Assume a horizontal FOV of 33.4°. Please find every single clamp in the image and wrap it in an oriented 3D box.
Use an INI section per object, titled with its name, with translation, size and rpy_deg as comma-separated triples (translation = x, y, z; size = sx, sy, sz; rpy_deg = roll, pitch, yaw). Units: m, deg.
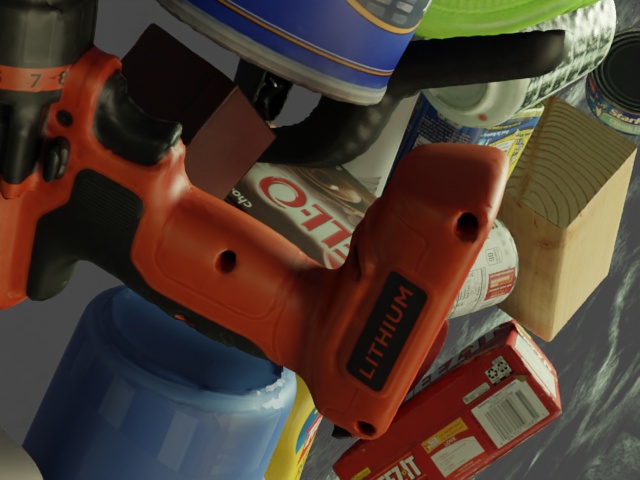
[clamp]
translation = 0.015, -0.094, 0.457
size = 0.172, 0.120, 0.039
rpy_deg = -26, 162, 34

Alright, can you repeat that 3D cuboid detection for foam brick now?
[foam brick]
translation = -0.066, -0.037, 0.436
size = 0.078, 0.053, 0.051
rpy_deg = -49, 156, -5

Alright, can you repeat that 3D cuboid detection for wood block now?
[wood block]
translation = 0.182, -0.013, 0.864
size = 0.090, 0.090, 0.206
rpy_deg = -45, 155, -15

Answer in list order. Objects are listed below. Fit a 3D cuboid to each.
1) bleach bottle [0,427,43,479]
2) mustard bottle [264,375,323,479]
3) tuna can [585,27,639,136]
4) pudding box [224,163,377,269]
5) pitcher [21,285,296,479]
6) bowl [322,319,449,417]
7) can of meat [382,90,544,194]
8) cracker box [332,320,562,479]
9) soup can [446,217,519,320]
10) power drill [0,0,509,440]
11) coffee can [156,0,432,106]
[bleach bottle]
translation = -0.219, 0.128, 0.380
size = 0.250, 0.068, 0.103
rpy_deg = 0, 119, -58
[mustard bottle]
translation = -0.022, 0.106, 0.688
size = 0.096, 0.058, 0.192
rpy_deg = -54, 165, -64
[tuna can]
translation = 0.254, -0.124, 0.843
size = 0.086, 0.086, 0.034
rpy_deg = -44, 157, -19
[pudding box]
translation = -0.003, 0.001, 0.524
size = 0.089, 0.114, 0.039
rpy_deg = -20, 145, -50
[pitcher]
translation = -0.096, 0.148, 0.546
size = 0.243, 0.145, 0.149
rpy_deg = -65, 176, 20
[bowl]
translation = 0.046, 0.079, 0.792
size = 0.162, 0.055, 0.162
rpy_deg = -40, 153, -26
[can of meat]
translation = 0.089, -0.057, 0.679
size = 0.101, 0.057, 0.084
rpy_deg = -15, 136, -53
[cracker box]
translation = 0.109, 0.142, 0.870
size = 0.164, 0.072, 0.213
rpy_deg = -37, 174, 10
[soup can]
translation = 0.074, 0.021, 0.715
size = 0.102, 0.069, 0.069
rpy_deg = -13, 137, -33
[power drill]
translation = -0.040, -0.028, 0.341
size = 0.057, 0.187, 0.185
rpy_deg = -60, 172, -53
[coffee can]
translation = 0.010, -0.133, 0.375
size = 0.102, 0.103, 0.140
rpy_deg = -4, 127, -59
